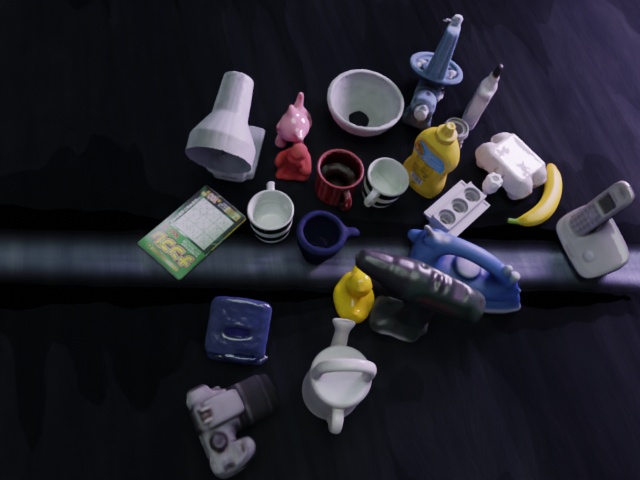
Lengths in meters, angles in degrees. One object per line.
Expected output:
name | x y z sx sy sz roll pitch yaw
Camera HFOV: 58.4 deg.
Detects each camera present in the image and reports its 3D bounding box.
camera | -0.128 0.280 0.903 0.137 0.101 0.143 -22 69 -19

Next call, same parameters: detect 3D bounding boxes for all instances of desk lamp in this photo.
desk lamp | -0.169 -0.196 1.073 0.118 0.213 0.203 12 62 -3

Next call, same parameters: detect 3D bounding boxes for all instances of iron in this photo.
iron | 0.280 0.052 1.064 0.258 0.141 0.119 23 62 3

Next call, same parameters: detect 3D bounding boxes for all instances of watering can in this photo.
watering can | 0.029 0.212 0.911 0.101 0.194 0.172 -13 66 -15

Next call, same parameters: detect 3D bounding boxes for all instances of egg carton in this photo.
egg carton | 0.410 -0.160 1.234 0.107 0.069 0.150 -35 74 -23

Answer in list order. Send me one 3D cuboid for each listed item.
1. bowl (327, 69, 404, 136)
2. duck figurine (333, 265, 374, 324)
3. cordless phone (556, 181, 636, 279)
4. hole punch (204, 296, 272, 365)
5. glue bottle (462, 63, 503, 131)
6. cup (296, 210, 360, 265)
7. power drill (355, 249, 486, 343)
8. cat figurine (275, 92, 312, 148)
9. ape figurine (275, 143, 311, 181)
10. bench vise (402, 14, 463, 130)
bowl | 0.093 -0.283 1.240 0.167 0.075 0.167 4 63 -8
duck figurine | 0.067 0.094 1.038 0.077 0.086 0.104 9 62 -4
cordless phone | 0.561 -0.019 1.123 0.094 0.185 0.147 -13 66 -15
hole punch | -0.136 0.155 0.970 0.108 0.091 0.101 8 62 -5
glue bottle | 0.357 -0.318 1.246 0.037 0.173 0.078 25 62 4
cup | 0.010 0.004 1.069 0.118 0.095 0.091 -4 64 -11
power drill | 0.152 0.101 0.980 0.229 0.208 0.075 16 62 -1
cat figurine | -0.051 -0.243 1.171 0.067 0.118 0.128 13 62 -2
ape figurine | -0.047 -0.160 1.144 0.077 0.092 0.076 44 65 13
bench vise | 0.256 -0.351 1.219 0.121 0.220 0.207 5 63 -7
